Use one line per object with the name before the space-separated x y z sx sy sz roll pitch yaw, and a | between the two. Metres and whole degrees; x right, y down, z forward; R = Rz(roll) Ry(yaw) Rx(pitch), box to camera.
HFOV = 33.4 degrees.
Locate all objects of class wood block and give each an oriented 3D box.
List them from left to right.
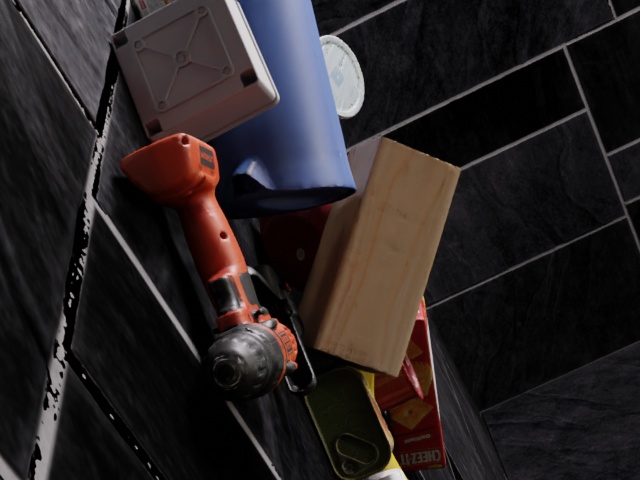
wood block | 0.051 0.018 1.020 0.090 0.206 0.091 20 -10 -15

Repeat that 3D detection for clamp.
clamp | -0.045 0.056 0.936 0.171 0.039 0.120 -115 -178 -72

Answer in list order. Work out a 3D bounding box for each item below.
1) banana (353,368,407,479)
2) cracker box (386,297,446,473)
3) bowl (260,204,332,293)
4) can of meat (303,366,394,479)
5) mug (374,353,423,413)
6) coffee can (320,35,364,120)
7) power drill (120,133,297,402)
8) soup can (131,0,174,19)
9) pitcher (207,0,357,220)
banana | 0.057 0.204 1.090 0.070 0.037 0.198 -11 -83 55
cracker box | 0.108 0.161 1.357 0.164 0.072 0.214 -89 170 -67
bowl | -0.007 0.001 1.113 0.055 0.162 0.162 -39 107 -46
can of meat | 0.030 0.172 1.011 0.084 0.057 0.102 43 23 -80
mug | 0.056 0.144 1.201 0.117 0.081 0.093 62 7 -22
coffee can | -0.031 -0.183 1.319 0.102 0.141 0.103 18 66 -48
power drill | -0.076 0.022 0.747 0.184 0.057 0.187 28 39 -85
soup can | -0.133 -0.246 1.088 0.068 0.102 0.068 63 7 -14
pitcher | -0.047 -0.144 0.997 0.149 0.144 0.243 152 -71 -69
